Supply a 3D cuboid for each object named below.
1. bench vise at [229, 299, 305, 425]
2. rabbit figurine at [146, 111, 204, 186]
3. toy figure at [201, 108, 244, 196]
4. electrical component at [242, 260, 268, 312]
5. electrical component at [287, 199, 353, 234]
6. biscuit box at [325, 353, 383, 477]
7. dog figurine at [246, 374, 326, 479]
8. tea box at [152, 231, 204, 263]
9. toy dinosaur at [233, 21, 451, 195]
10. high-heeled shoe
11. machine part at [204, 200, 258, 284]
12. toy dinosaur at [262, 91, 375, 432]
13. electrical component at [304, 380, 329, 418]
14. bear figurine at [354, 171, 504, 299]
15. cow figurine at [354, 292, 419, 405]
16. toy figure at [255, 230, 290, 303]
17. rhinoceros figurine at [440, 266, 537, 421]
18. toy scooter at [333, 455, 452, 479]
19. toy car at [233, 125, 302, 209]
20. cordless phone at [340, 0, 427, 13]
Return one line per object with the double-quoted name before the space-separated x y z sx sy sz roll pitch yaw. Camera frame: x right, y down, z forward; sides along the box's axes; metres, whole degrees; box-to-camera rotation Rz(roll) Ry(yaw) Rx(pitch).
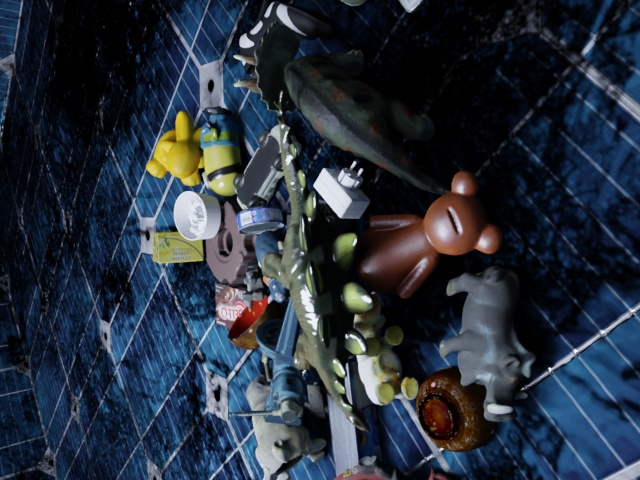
"bench vise" -0.050 0.173 0.884 0.129 0.224 0.240 12 110 2
"rabbit figurine" -0.289 -0.186 1.161 0.162 0.122 0.173 -59 21 9
"toy figure" -0.200 -0.179 1.099 0.089 0.082 0.180 1 91 49
"electrical component" -0.128 0.086 1.030 0.102 0.045 0.078 -105 -2 -65
"electrical component" -0.002 -0.003 0.907 0.115 0.058 0.134 10 101 46
"biscuit box" 0.054 0.288 0.867 0.063 0.059 0.202 -8 87 47
"dog figurine" -0.087 0.315 0.952 0.191 0.121 0.172 55 160 28
"tea box" -0.321 0.015 1.203 0.170 0.098 0.068 -178 85 -71
"toy dinosaur" 0.025 -0.189 0.761 0.405 0.192 0.131 47 128 37
"high-heeled shoe" -0.067 -0.334 0.935 0.249 0.086 0.145 42 124 45
"machine part" -0.182 0.004 1.112 0.180 0.056 0.179 6 98 49
"toy dinosaur" -0.005 0.040 0.745 0.198 0.105 0.471 -30 77 69
"electrical component" -0.001 0.282 0.957 0.094 0.021 0.063 -14 83 49
"bear figurine" 0.144 -0.004 0.718 0.196 0.132 0.120 -31 80 24
"cow figurine" 0.084 0.166 0.817 0.098 0.068 0.167 126 130 -67
"toy figure" -0.079 0.050 0.983 0.064 0.058 0.155 112 146 -45
"rhinoceros figurine" 0.215 0.126 0.670 0.112 0.073 0.190 1 92 38
"toy scooter" 0.113 0.369 0.772 0.184 0.075 0.135 29 104 4
"toy car" -0.103 -0.130 1.013 0.073 0.056 0.201 57 133 20
"cordless phone" 0.081 -0.376 0.765 0.146 0.089 0.184 -39 69 42
